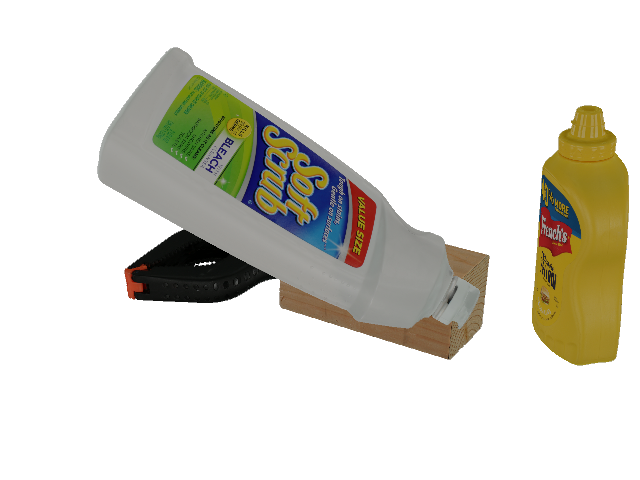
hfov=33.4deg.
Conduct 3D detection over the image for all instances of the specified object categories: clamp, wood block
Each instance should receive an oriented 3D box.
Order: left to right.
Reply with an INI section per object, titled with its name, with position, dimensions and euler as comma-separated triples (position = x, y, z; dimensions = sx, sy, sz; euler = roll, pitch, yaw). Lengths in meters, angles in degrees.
[clamp]
position = -0.064, 0.005, 0.906
dimensions = 0.209, 0.036, 0.165
euler = -12, 33, -14
[wood block]
position = 0.066, 0.045, 1.151
dimensions = 0.206, 0.091, 0.090
euler = 16, 28, 27

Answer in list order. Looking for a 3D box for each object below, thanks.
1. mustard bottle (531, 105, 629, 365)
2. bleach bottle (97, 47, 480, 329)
[mustard bottle]
position = 0.197, -0.008, 0.807
dimensions = 0.058, 0.192, 0.096
euler = -6, 26, -7
[bleach bottle]
position = -0.012, -0.022, 0.686
dimensions = 0.251, 0.102, 0.068
euler = 29, -33, 2
